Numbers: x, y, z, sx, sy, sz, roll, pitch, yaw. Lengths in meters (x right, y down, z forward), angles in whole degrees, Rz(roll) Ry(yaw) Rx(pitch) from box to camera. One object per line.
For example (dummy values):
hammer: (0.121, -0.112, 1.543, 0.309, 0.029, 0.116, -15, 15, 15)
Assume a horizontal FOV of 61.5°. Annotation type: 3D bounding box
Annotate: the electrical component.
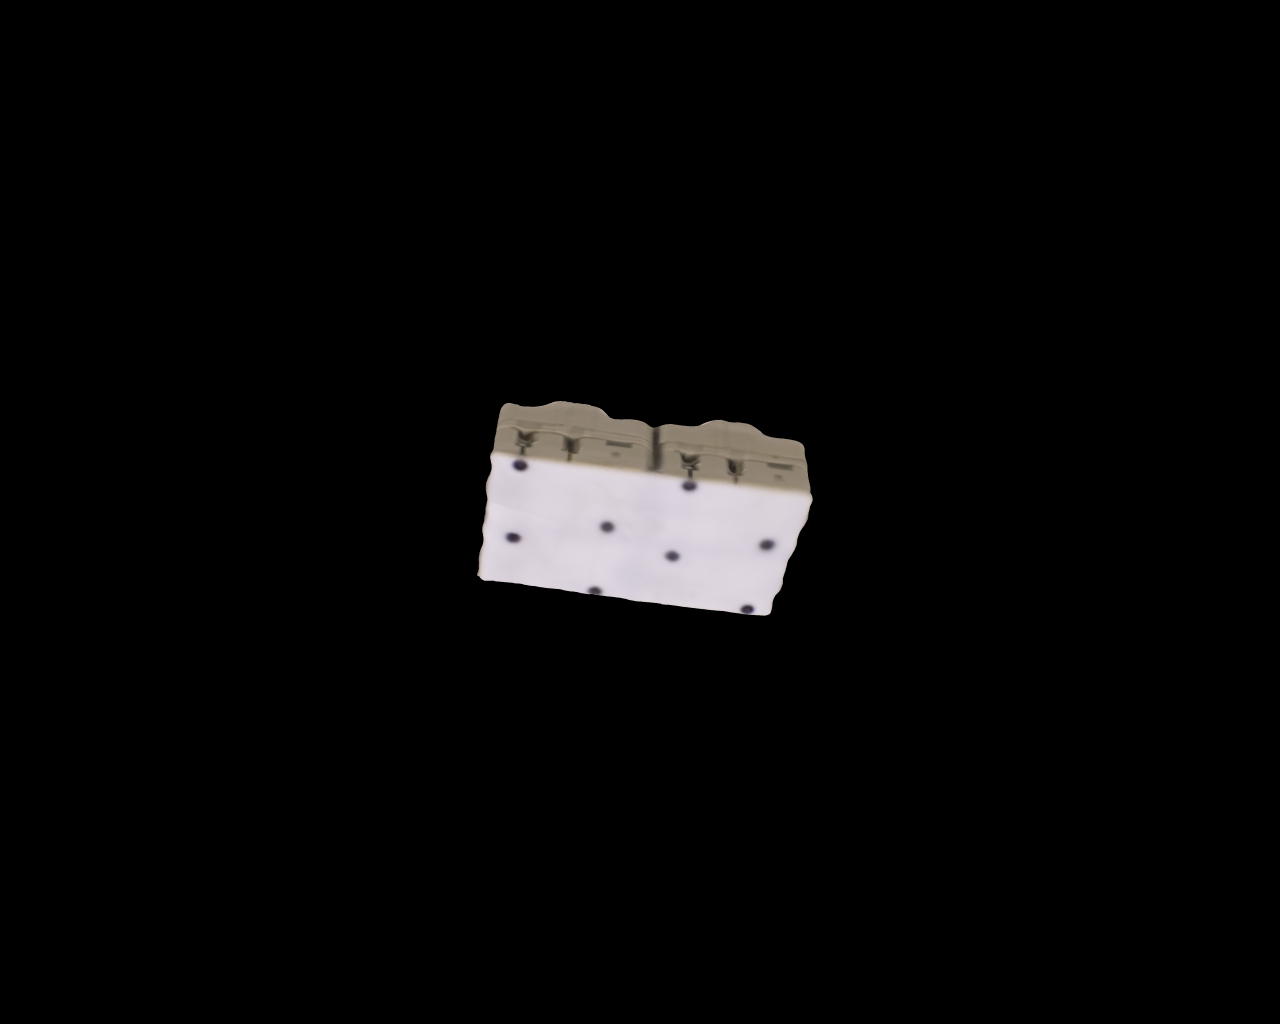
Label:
electrical component: (0.001, -0.003, 0.650, 0.186, 0.105, 0.060, 7, 40, -6)
